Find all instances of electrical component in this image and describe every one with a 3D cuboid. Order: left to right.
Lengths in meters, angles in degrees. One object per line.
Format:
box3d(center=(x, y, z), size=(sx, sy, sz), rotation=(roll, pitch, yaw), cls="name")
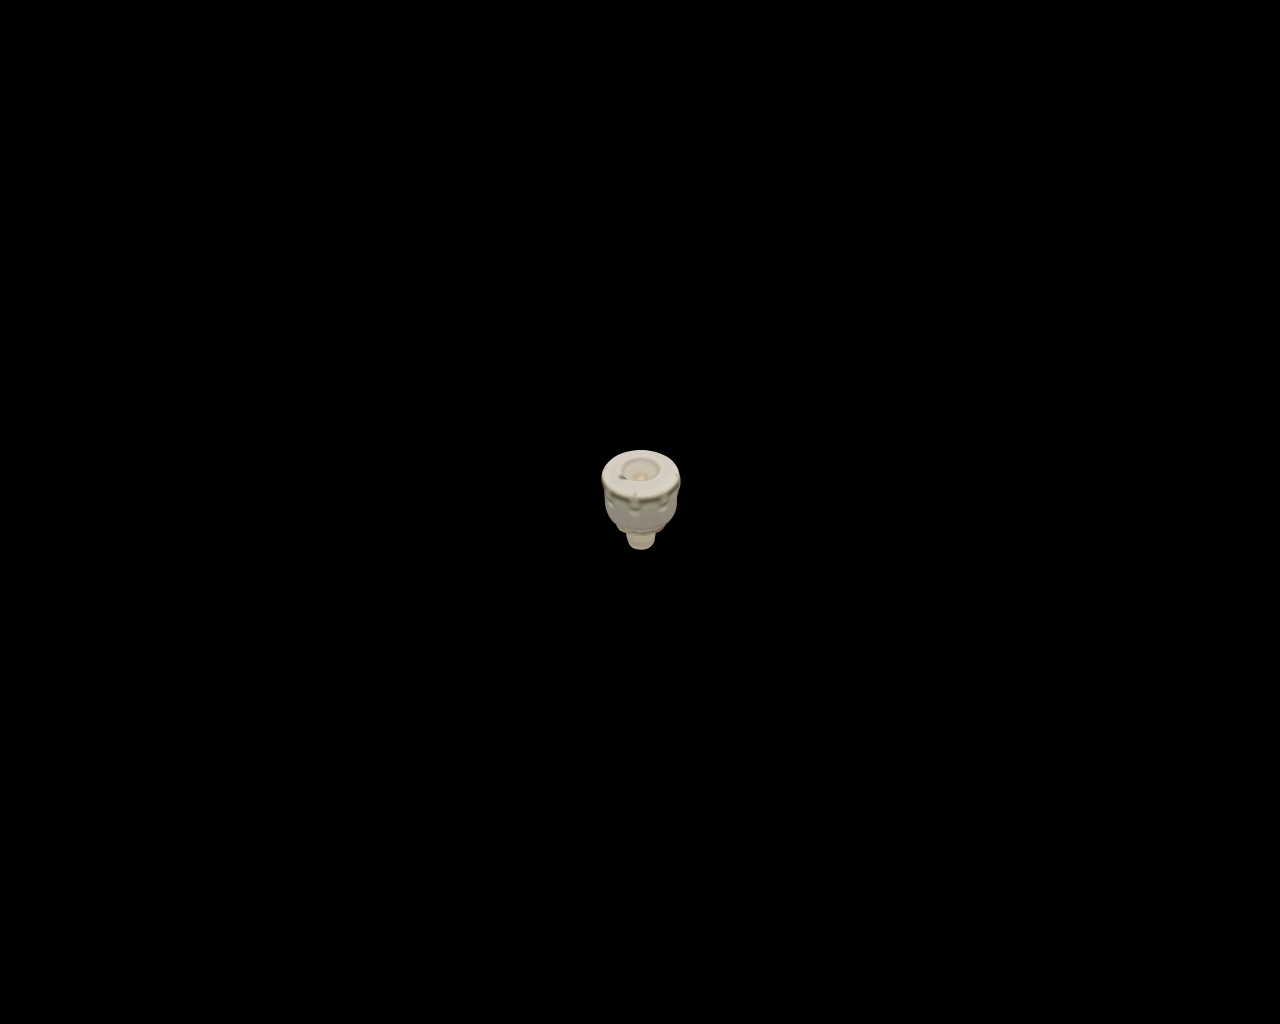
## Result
box3d(center=(0.001, -0.003, 0.650), size=(0.048, 0.062, 0.048), rotation=(0, 40, 0), cls="electrical component")
